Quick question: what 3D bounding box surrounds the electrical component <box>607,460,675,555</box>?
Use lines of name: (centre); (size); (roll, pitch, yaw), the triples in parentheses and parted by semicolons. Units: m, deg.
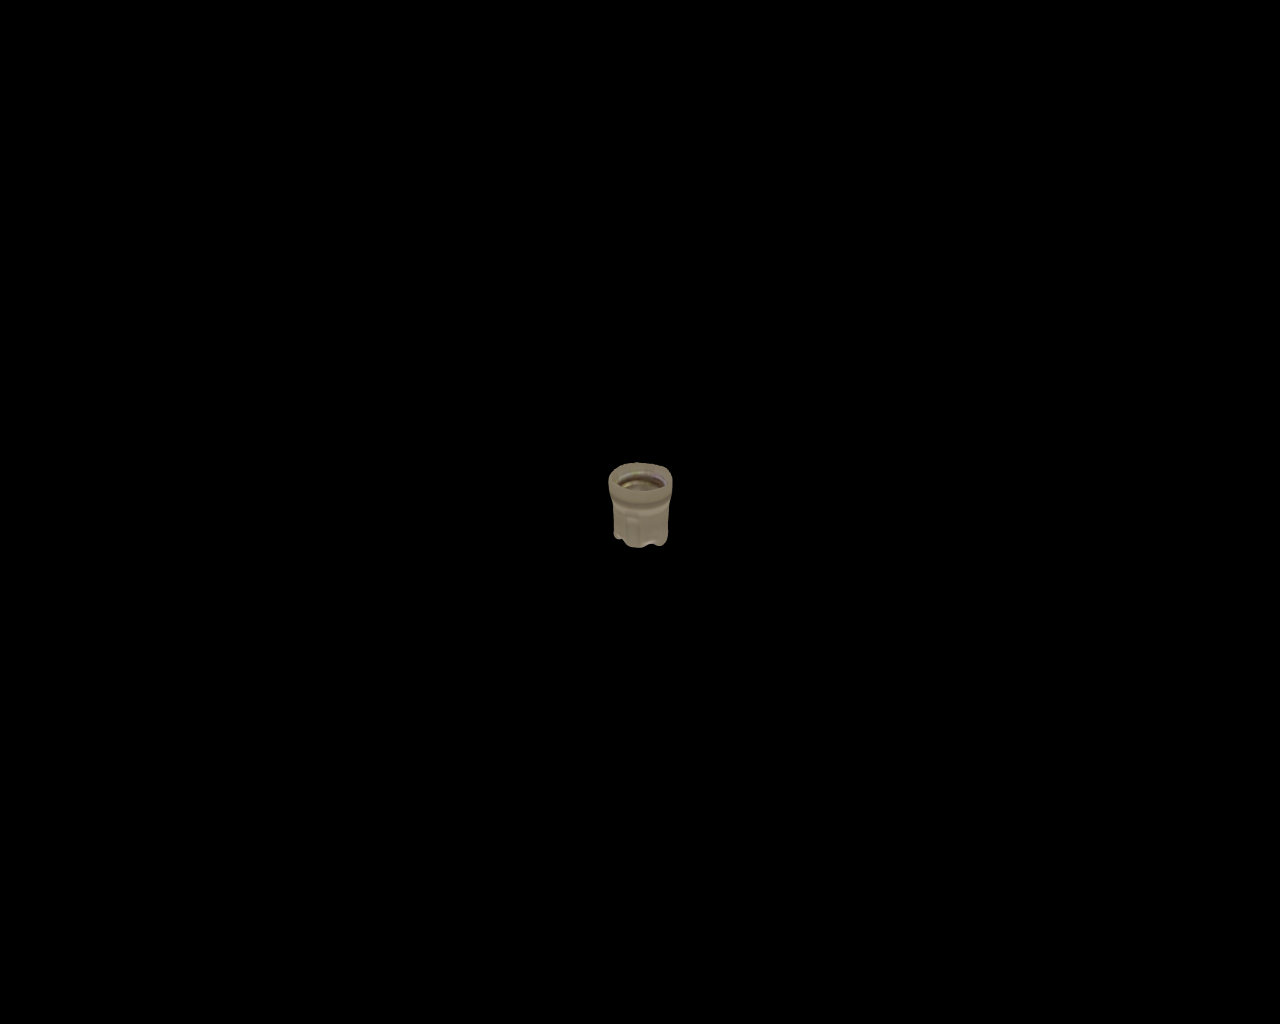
electrical component: (0.001, -0.003, 0.650); (0.040, 0.046, 0.040); (0, 31, 0)
